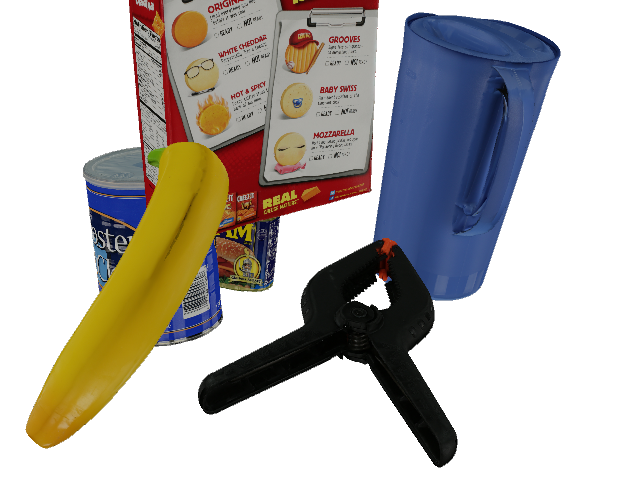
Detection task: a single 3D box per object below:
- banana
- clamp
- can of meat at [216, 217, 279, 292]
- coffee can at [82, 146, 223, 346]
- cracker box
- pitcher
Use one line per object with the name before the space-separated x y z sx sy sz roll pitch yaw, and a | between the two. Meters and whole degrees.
banana | -0.083 0.012 0.519 0.037 0.197 0.070 36 -47 -19
clamp | 0.034 0.068 0.726 0.165 0.036 0.209 16 36 16
can of meat | -0.093 0.002 1.091 0.102 0.084 0.057 11 17 15
coffee can | -0.136 0.002 0.879 0.103 0.140 0.103 -2 20 1
cracker box | -0.045 -0.121 0.742 0.164 0.214 0.072 -16 33 -27
pitcher | 0.120 -0.067 0.939 0.145 0.243 0.149 22 29 23
